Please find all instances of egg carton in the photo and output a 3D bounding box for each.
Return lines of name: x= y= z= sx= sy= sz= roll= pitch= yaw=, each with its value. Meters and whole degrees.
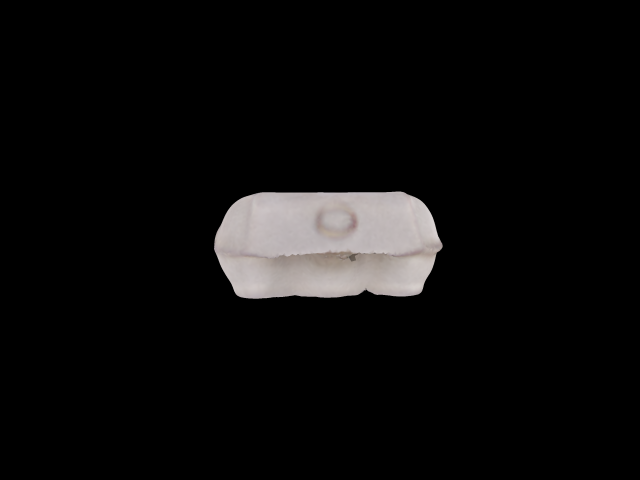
egg carton: x=0.004 y=0.001 z=0.400 sx=0.150 sy=0.069 sz=0.107 roll=0 pitch=4 yaw=-7
